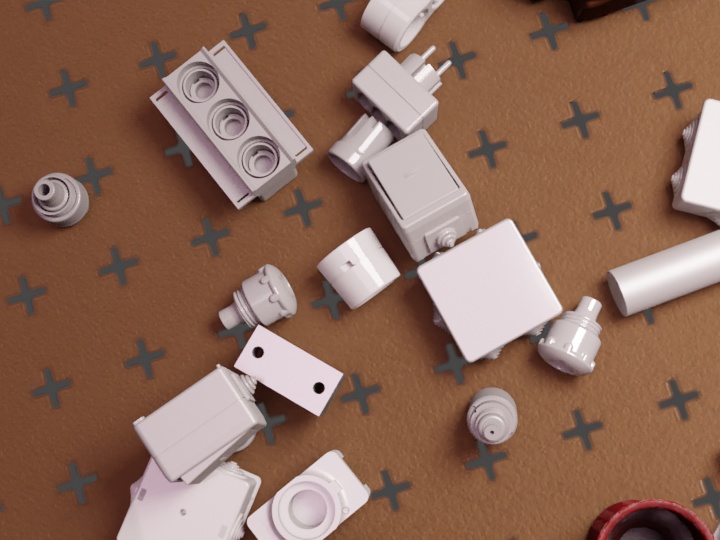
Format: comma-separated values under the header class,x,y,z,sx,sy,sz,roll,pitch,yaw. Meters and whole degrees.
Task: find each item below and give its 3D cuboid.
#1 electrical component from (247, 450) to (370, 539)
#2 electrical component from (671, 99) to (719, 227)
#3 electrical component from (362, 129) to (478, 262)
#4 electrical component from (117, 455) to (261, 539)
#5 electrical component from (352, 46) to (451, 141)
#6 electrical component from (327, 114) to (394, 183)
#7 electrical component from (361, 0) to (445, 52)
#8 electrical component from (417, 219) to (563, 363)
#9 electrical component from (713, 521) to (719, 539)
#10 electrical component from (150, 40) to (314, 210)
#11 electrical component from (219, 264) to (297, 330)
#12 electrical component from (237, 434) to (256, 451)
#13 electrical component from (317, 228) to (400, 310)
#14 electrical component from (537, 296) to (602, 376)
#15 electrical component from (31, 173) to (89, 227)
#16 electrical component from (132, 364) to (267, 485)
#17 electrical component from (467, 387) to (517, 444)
class,x,y,z,sx,sy,sz,roll,pitch,yaw
electrical component,-0.040,0.191,0.865,0.089,0.055,0.050,-39,82,-3
electrical component,0.312,-0.083,0.886,0.100,0.048,0.099,15,84,5
electrical component,0.051,-0.058,0.873,0.062,0.061,0.096,-29,57,-1
electrical component,-0.139,0.194,0.873,0.100,0.048,0.099,22,84,5
electrical component,0.043,-0.157,0.910,0.077,0.047,0.066,-44,82,-5
electrical component,0.001,-0.104,0.910,0.040,0.040,0.046,38,81,7
electrical component,0.044,-0.262,0.921,0.074,0.052,0.138,38,86,7
electrical component,0.105,0.019,0.883,0.100,0.048,0.099,-29,82,-1
electrical component,0.348,0.284,0.831,0.186,0.060,0.105,31,85,6
electrical component,-0.106,-0.119,0.905,0.079,0.063,0.121,-39,82,-2
electrical component,-0.087,0.028,0.895,0.062,0.048,0.048,-29,82,5
electrical component,-0.107,0.129,0.881,0.040,0.046,0.040,0,83,3
electrical component,0.000,0.000,0.889,0.055,0.055,0.047,-36,86,-2
electrical component,0.177,0.052,0.879,0.048,0.048,0.062,27,76,6
electrical component,-0.256,-0.061,0.905,0.043,0.062,0.043,0,82,3
electrical component,-0.114,0.118,0.826,0.096,0.061,0.061,-35,81,-4
electrical component,0.106,0.120,0.859,0.040,0.078,0.040,1,96,7
